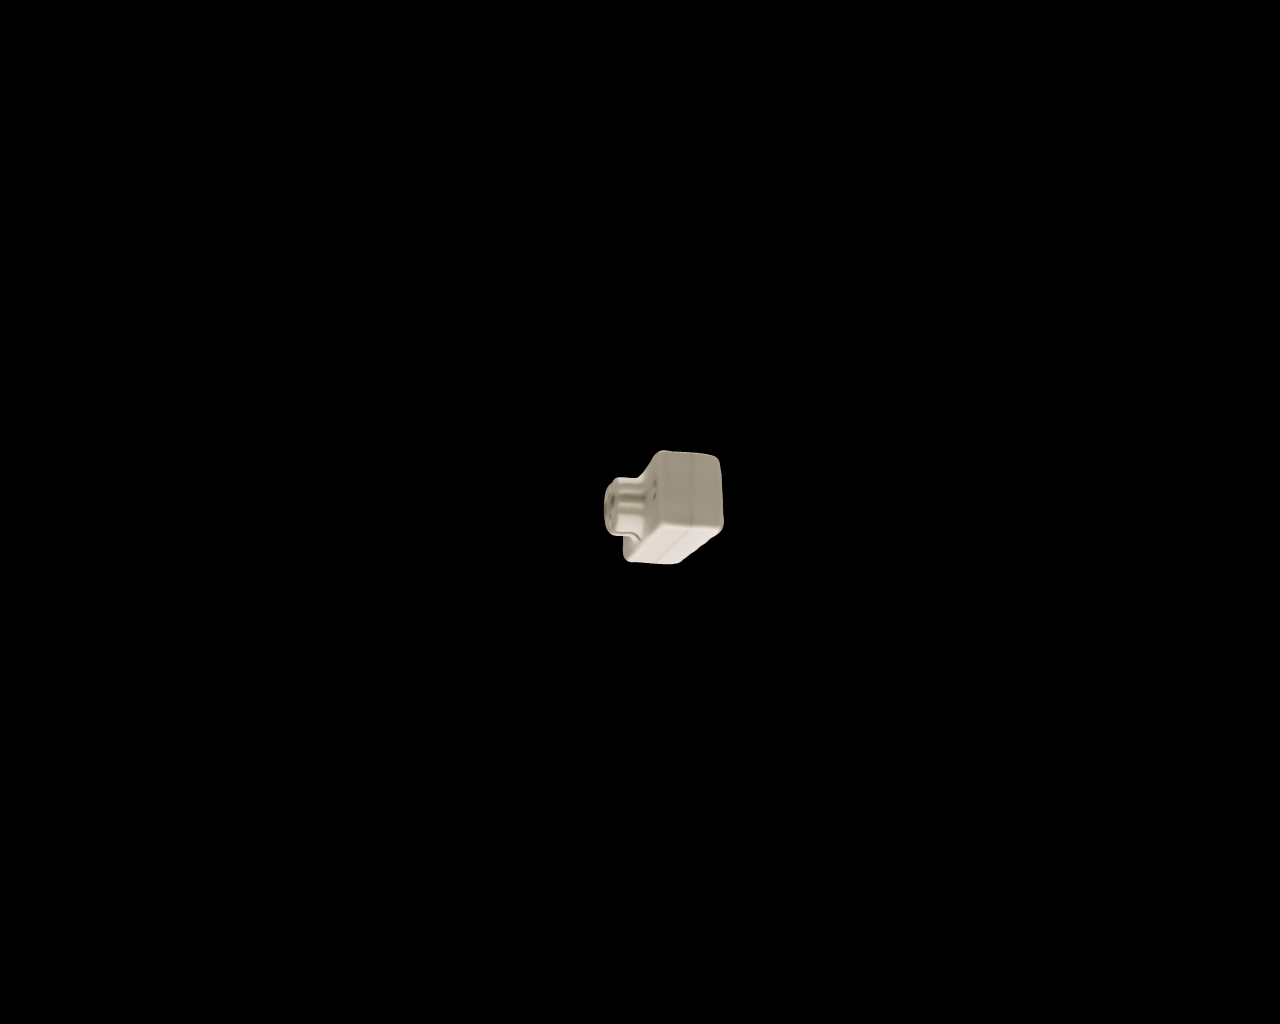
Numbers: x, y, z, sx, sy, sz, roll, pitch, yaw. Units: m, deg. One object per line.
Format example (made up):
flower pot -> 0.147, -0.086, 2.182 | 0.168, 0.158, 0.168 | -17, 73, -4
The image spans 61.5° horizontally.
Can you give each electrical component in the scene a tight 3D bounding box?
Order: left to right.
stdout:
electrical component -> 0.001, -0.003, 0.650 | 0.076, 0.047, 0.083 | 5, -19, -15
